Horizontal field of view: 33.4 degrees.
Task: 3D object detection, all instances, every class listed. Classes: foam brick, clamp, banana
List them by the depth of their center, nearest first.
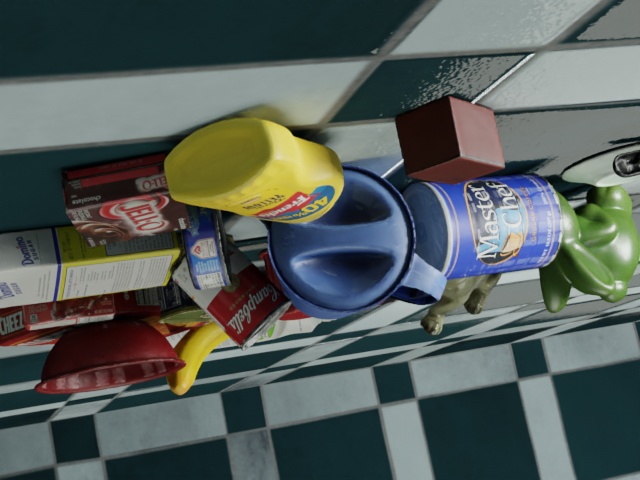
[{"bbox_3d":[0.105,-0.079,0.860,0.053,0.051,0.078,-18,167,34],"label":"foam brick"},{"bbox_3d":[0.377,-0.092,1.088,0.120,0.039,0.171,-19,166,37],"label":"clamp"},{"bbox_3d":[-0.135,0.124,1.273,0.070,0.037,0.197,-3,-158,34],"label":"banana"}]

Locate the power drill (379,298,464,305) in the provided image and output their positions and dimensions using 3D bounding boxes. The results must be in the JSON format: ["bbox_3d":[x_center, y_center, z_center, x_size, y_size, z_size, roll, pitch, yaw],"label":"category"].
[{"bbox_3d":[0.129,0.065,1.489,0.188,0.057,0.184,-5,175,28],"label":"power drill"}]

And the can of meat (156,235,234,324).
[{"bbox_3d":[-0.128,0.041,1.129,0.058,0.084,0.101,-20,166,37],"label":"can of meat"}]

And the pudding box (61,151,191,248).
[{"bbox_3d":[-0.155,-0.031,0.866,0.090,0.039,0.113,-10,168,-5],"label":"pudding box"}]

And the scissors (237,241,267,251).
[{"bbox_3d":[-0.008,0.002,1.225,0.202,0.016,0.096,-11,168,2],"label":"scissors"}]

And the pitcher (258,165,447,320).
[{"bbox_3d":[0.023,0.021,1.055,0.145,0.149,0.243,-22,173,-5],"label":"pitcher"}]

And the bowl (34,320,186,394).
[{"bbox_3d":[-0.227,0.122,1.145,0.162,0.055,0.162,-10,167,-3],"label":"bowl"}]

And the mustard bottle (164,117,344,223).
[{"bbox_3d":[-0.035,-0.049,0.853,0.096,0.058,0.191,-20,166,22],"label":"mustard bottle"}]

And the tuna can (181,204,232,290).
[{"bbox_3d":[-0.103,0.001,0.961,0.033,0.086,0.086,-10,169,-1],"label":"tuna can"}]

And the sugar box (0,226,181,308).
[{"bbox_3d":[-0.228,0.021,1.013,0.176,0.048,0.093,-5,156,-20],"label":"sugar box"}]

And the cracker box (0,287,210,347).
[{"bbox_3d":[-0.235,0.074,1.219,0.164,0.072,0.213,-20,165,35],"label":"cracker box"}]

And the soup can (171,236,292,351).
[{"bbox_3d":[-0.086,0.047,1.030,0.068,0.102,0.068,-44,172,-8],"label":"soup can"}]

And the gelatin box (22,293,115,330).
[{"bbox_3d":[-0.254,0.047,1.066,0.089,0.073,0.030,-7,166,-18],"label":"gelatin box"}]

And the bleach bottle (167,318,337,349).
[{"bbox_3d":[-0.103,0.103,1.392,0.251,0.068,0.102,-4,150,2],"label":"bleach bottle"}]

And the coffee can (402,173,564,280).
[{"bbox_3d":[0.163,-0.014,1.101,0.140,0.103,0.103,-6,167,-25],"label":"coffee can"}]

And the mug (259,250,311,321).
[{"bbox_3d":[-0.023,0.052,1.290,0.093,0.081,0.117,-8,168,-14],"label":"mug"}]
